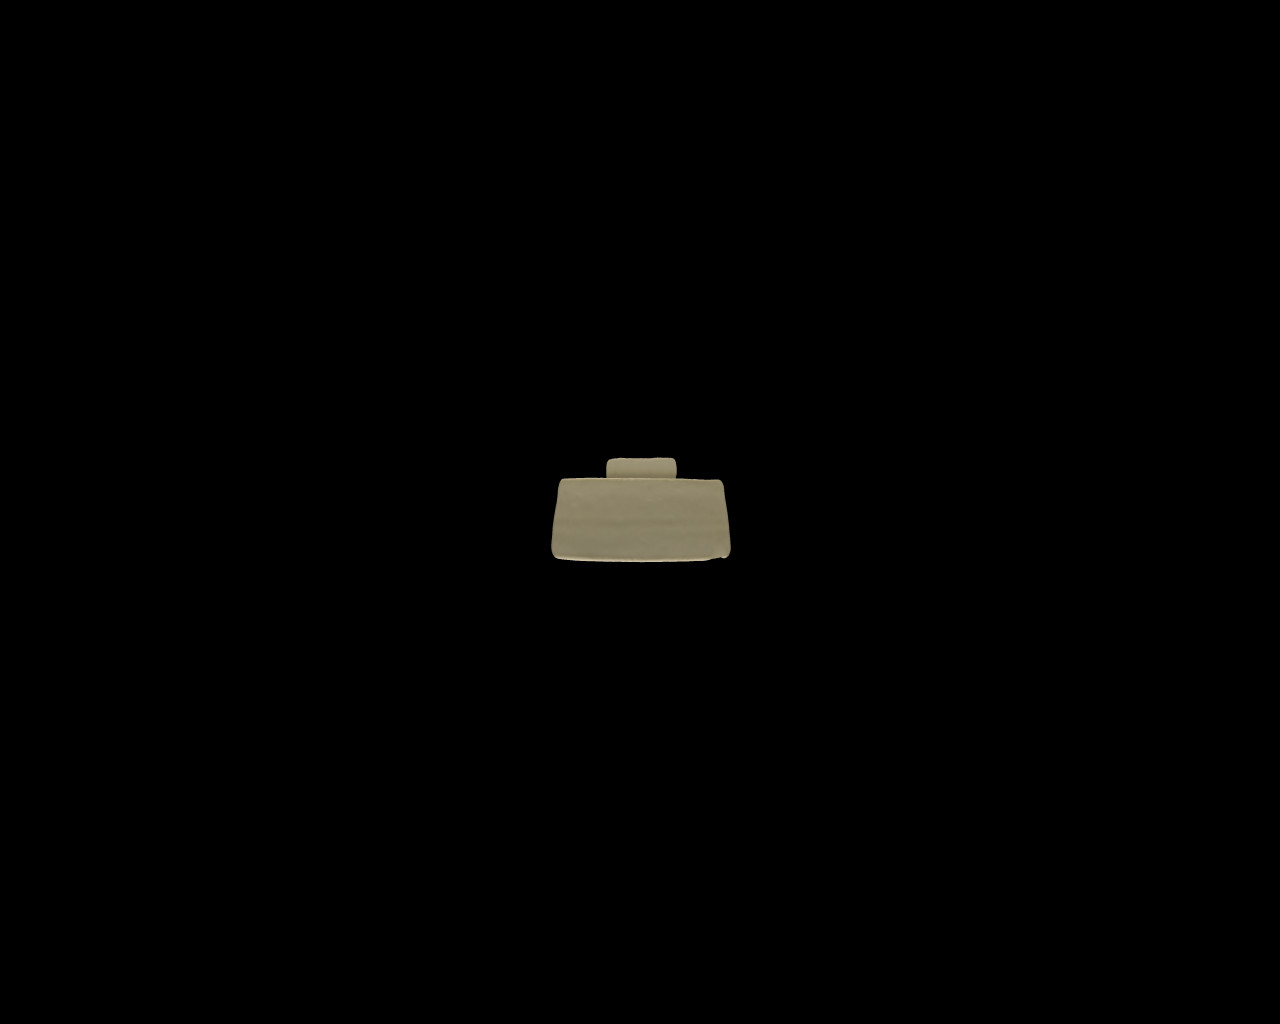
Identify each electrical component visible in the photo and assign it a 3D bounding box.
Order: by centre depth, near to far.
[{"bbox_3d":[0.001,-0.003,0.650,0.108,0.060,0.108,0,0,0],"label":"electrical component"}]
